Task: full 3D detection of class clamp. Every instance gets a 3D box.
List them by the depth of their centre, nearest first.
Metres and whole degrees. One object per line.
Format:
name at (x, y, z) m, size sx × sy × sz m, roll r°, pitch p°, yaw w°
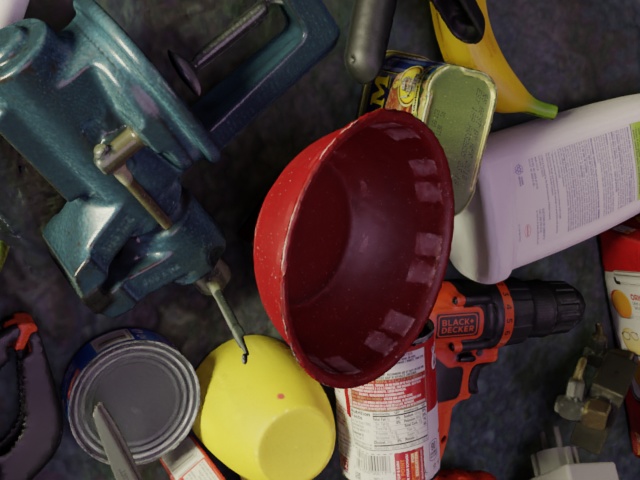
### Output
clamp at (0.054, -0.184, 0.640) m, size 0.120 × 0.039 × 0.171 m, roll -18°, pitch 109°, yaw -48°
clamp at (-0.210, 0.149, 0.663) m, size 0.164 × 0.036 × 0.210 m, roll 27°, pitch 91°, yaw -27°

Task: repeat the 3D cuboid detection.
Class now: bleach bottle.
bleach bottle at (0.210, -0.051, 0.786) m, size 0.250 × 0.068 × 0.102 m, roll -16°, pitch 110°, yaw -22°

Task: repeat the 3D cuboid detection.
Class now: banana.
banana at (0.106, -0.168, 0.720) m, size 0.069 × 0.037 × 0.198 m, roll -19°, pitch 107°, yaw -13°

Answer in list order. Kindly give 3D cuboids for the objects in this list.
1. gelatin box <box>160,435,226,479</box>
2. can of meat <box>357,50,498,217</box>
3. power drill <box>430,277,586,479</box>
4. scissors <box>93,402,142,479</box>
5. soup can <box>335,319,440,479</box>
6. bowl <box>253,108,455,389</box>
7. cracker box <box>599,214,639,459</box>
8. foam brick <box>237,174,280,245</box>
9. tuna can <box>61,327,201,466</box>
gelatin box at (-0.066, 0.179, 0.706) m, size 0.030 × 0.089 × 0.073 m, roll -37°, pitch 115°, yaw -12°
can of meat at (0.066, -0.070, 0.703) m, size 0.057 × 0.084 × 0.102 m, roll 8°, pitch 100°, yaw -26°
power drill at (0.108, 0.119, 0.788) m, size 0.184 × 0.057 × 0.188 m, roll -2°, pitch 101°, yaw -20°
scissors at (-0.130, 0.192, 0.699) m, size 0.096 × 0.016 × 0.201 m, roll -35°, pitch 128°, yaw -4°
soup can at (0.043, 0.105, 0.697) m, size 0.068 × 0.069 × 0.102 m, roll -10°, pitch 105°, yaw -22°
bowl at (0.012, 0.001, 0.617) m, size 0.161 × 0.055 × 0.162 m, roll -20°, pitch 117°, yaw -47°
cracker box at (0.303, 0.094, 0.807) m, size 0.072 × 0.164 × 0.214 m, roll -22°, pitch 112°, yaw -20°
foam brick at (-0.005, 0.001, 0.708) m, size 0.078 × 0.053 × 0.051 m, roll 35°, pitch 87°, yaw -26°
tuna can at (-0.123, 0.101, 0.691) m, size 0.086 × 0.034 × 0.086 m, roll -6°, pitch 106°, yaw -22°
